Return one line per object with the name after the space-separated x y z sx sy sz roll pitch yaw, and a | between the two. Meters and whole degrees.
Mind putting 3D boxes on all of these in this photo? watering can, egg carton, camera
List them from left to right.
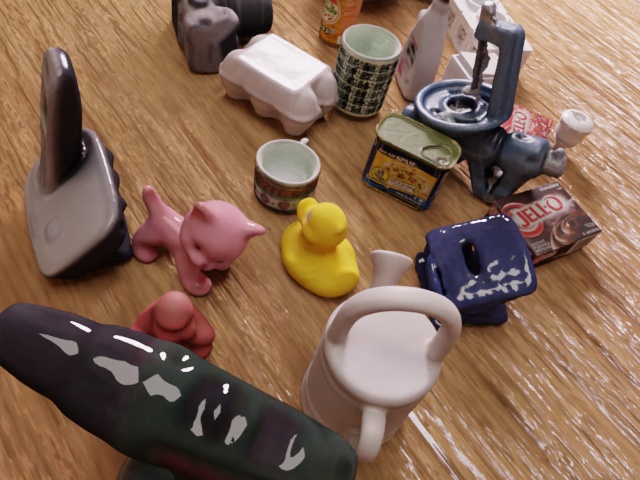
-0.132 -0.319 0.800 0.137 0.101 0.143 -9 56 -21 | camera
-0.052 -0.207 0.754 0.150 0.069 0.107 33 52 11 | egg carton
0.047 0.088 0.474 0.101 0.194 0.172 -4 54 -17 | watering can

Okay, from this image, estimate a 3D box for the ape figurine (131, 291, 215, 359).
-0.130 0.078 0.501 0.078 0.092 0.076 7 52 -9 | ape figurine

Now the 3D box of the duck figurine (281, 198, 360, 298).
0.005 0.002 0.598 0.078 0.086 0.104 -24 62 -28 | duck figurine

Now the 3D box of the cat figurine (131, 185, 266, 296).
-0.121 -0.010 0.555 0.127 0.118 0.067 30 52 9 | cat figurine

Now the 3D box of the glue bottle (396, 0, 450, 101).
0.150 -0.283 0.799 0.037 0.173 0.078 -3 54 -16 | glue bottle

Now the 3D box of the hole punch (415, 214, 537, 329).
0.163 0.033 0.612 0.101 0.091 0.108 1 53 -14 | hole punch

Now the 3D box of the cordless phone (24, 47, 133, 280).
-0.232 -0.066 0.526 0.094 0.185 0.147 -16 58 -24 | cordless phone

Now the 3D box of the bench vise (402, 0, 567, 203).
0.215 -0.166 0.695 0.207 0.220 0.121 21 51 2 | bench vise

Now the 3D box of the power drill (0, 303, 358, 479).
-0.097 0.140 0.388 0.229 0.208 0.076 20 51 1 | power drill
